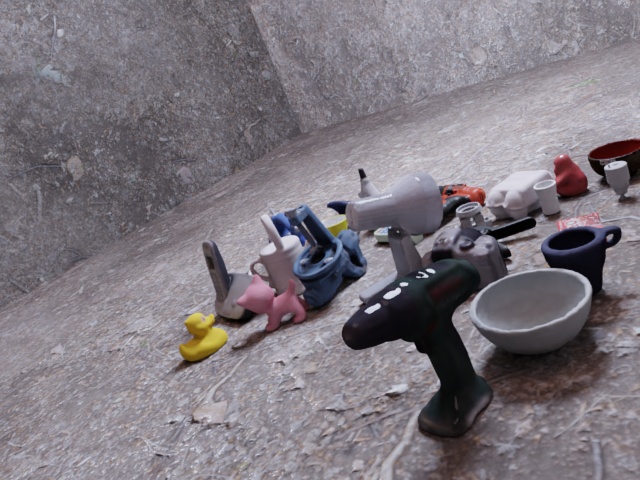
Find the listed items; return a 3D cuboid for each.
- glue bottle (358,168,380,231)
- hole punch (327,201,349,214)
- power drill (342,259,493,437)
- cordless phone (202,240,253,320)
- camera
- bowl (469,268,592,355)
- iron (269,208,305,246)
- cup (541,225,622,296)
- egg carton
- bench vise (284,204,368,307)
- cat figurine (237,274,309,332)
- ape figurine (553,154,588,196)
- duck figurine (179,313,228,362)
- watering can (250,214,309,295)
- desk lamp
[{"bbox_3d":[0.133,-0.107,1.483,0.077,0.173,0.037,-6,24,42],"label":"glue bottle"},{"bbox_3d":[0.087,-0.086,1.613,0.101,0.091,0.108,-34,21,-32],"label":"hole punch"},{"bbox_3d":[0.137,0.133,0.717,0.075,0.209,0.230,-3,27,47],"label":"power drill"},{"bbox_3d":[-0.212,0.088,1.319,0.094,0.185,0.147,-35,22,-34],"label":"cordless phone"},{"bbox_3d":[0.271,0.021,1.058,0.142,0.101,0.137,-9,22,37],"label":"camera"},{"bbox_3d":[0.300,0.111,0.805,0.167,0.075,0.167,-21,18,7],"label":"bowl"},{"bbox_3d":[-0.068,-0.008,1.494,0.119,0.142,0.257,-29,18,-17],"label":"iron"},{"bbox_3d":[0.404,0.034,0.868,0.117,0.095,0.091,-21,18,5],"label":"cup"},{"bbox_3d":[0.442,-0.100,1.254,0.150,0.069,0.107,-32,20,-27],"label":"egg carton"},{"bbox_3d":[0.001,0.007,1.235,0.121,0.220,0.208,-13,20,27],"label":"bench vise"},{"bbox_3d":[-0.101,0.123,1.191,0.127,0.118,0.067,-20,18,9],"label":"cat figurine"},{"bbox_3d":[0.529,-0.142,1.231,0.078,0.092,0.076,-30,19,-20],"label":"ape figurine"},{"bbox_3d":[-0.257,0.199,1.215,0.105,0.086,0.077,-31,19,-23],"label":"duck figurine"},{"bbox_3d":[-0.083,0.024,1.330,0.173,0.194,0.100,-32,20,-26],"label":"watering can"},{"bbox_3d":[0.147,-0.003,1.095,0.203,0.214,0.117,-28,19,-16],"label":"desk lamp"}]
